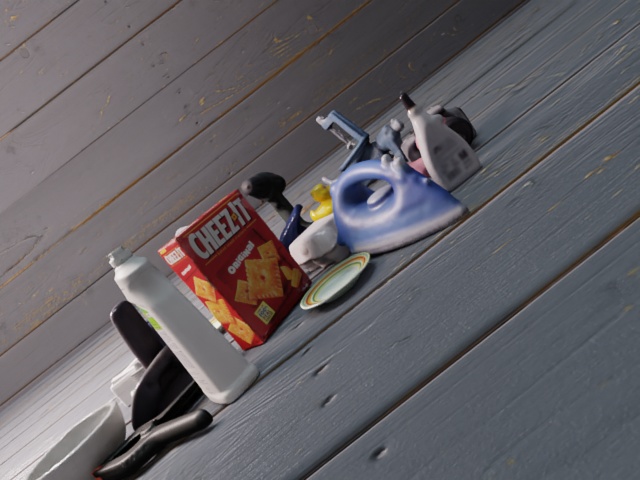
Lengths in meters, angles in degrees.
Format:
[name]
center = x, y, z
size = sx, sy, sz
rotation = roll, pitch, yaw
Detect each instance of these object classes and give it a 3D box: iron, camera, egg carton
[iron]
center = 0.099, -0.069, 0.873
size = 0.119, 0.141, 0.257
rotation = -44, 12, -29
[camera]
center = 0.233, -0.203, 1.119
size = 0.143, 0.101, 0.137
rotation = -37, 11, 6
[egg carton]
center = 0.010, 0.004, 1.061
size = 0.107, 0.069, 0.150
rotation = -45, 12, -33

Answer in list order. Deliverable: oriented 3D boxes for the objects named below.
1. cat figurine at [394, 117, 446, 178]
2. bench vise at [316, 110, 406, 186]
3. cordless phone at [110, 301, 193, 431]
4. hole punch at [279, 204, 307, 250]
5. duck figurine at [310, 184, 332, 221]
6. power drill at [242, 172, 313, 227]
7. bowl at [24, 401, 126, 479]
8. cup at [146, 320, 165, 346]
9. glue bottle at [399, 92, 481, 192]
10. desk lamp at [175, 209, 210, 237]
[cat figurine]
center = 0.190, -0.157, 1.015
size = 0.128, 0.118, 0.067
rotation = -37, 11, 3
[bench vise]
center = 0.106, -0.258, 1.454
size = 0.207, 0.220, 0.121
rotation = -36, 11, 9
[cordless phone]
center = -0.283, 0.193, 0.902
size = 0.094, 0.185, 0.147
rotation = -35, 11, 15
[hole punch]
center = -0.061, -0.021, 1.346
size = 0.101, 0.091, 0.108
rotation = -36, 11, 11
[duck figurine]
center = 0.009, -0.100, 1.470
size = 0.105, 0.086, 0.077
rotation = -40, 11, -13
[power drill]
center = -0.103, -0.087, 1.448
size = 0.075, 0.208, 0.229
rotation = -35, 11, 14
[bowl]
center = -0.351, 0.327, 0.858
size = 0.167, 0.075, 0.167
rotation = -36, 10, 8
[cup]
center = -0.357, 0.220, 1.290
size = 0.092, 0.095, 0.117
rotation = -40, 11, -13
[glue bottle]
center = 0.183, -0.166, 0.924
size = 0.078, 0.173, 0.037
rotation = -38, 11, -1
[desk lamp]
center = -0.216, 0.039, 1.266
size = 0.202, 0.213, 0.118
rotation = -28, 15, 44
